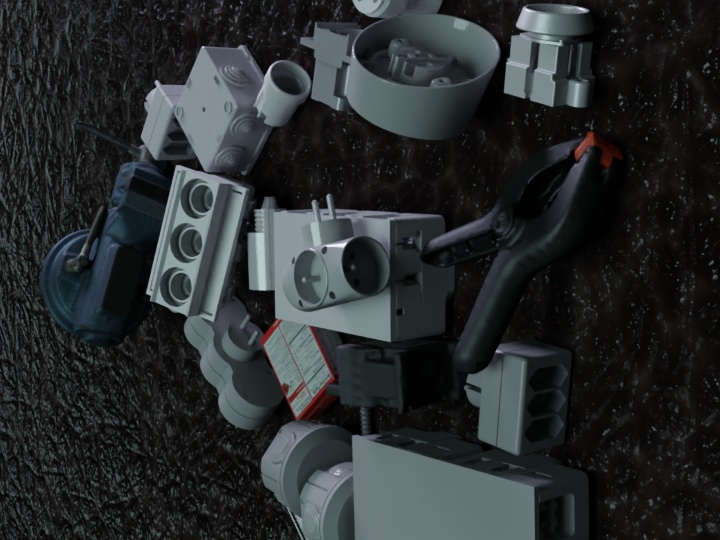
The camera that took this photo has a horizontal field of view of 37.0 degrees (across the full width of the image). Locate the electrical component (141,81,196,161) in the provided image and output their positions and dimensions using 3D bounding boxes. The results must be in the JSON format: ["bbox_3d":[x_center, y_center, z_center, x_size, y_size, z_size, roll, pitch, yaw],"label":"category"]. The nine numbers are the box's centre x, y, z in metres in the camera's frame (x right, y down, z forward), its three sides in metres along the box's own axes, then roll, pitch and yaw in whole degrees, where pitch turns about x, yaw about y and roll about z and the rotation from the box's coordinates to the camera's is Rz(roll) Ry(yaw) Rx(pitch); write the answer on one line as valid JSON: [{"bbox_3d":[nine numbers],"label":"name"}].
[{"bbox_3d":[-0.192,-0.159,1.080,0.076,0.047,0.065,53,133,33],"label":"electrical component"}]

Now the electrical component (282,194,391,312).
[{"bbox_3d":[-0.021,-0.014,0.776,0.077,0.044,0.079,-16,82,52],"label":"electrical component"}]

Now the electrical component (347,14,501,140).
[{"bbox_3d":[0.041,-0.135,0.745,0.099,0.099,0.064,48,136,38],"label":"electrical component"}]

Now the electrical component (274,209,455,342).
[{"bbox_3d":[0.000,0.000,0.840,0.150,0.062,0.089,7,100,52],"label":"electrical component"}]

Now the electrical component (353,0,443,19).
[{"bbox_3d":[0.027,-0.205,0.784,0.045,0.055,0.045,9,101,52],"label":"electrical component"}]

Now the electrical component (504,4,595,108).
[{"bbox_3d":[0.122,-0.137,0.680,0.066,0.048,0.055,29,124,47],"label":"electrical component"}]

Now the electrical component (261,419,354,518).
[{"bbox_3d":[-0.039,0.166,0.897,0.051,0.080,0.080,9,102,57],"label":"electrical component"}]

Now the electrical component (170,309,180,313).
[{"bbox_3d":[-0.165,0.016,1.066,0.055,0.047,0.055,9,101,52],"label":"electrical component"}]

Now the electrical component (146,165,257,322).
[{"bbox_3d":[-0.139,-0.024,0.969,0.079,0.063,0.121,20,101,26],"label":"electrical component"}]

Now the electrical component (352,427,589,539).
[{"bbox_3d":[0.076,0.180,0.764,0.186,0.060,0.105,5,98,52],"label":"electrical component"}]

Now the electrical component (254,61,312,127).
[{"bbox_3d":[-0.068,-0.151,0.929,0.046,0.040,0.040,-49,57,51],"label":"electrical component"}]

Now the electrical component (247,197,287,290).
[{"bbox_3d":[-0.078,-0.024,0.953,0.043,0.043,0.081,4,97,52],"label":"electrical component"}]

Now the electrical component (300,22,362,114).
[{"bbox_3d":[-0.010,-0.159,0.850,0.081,0.042,0.063,33,121,46],"label":"electrical component"}]

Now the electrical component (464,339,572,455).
[{"bbox_3d":[0.099,0.081,0.734,0.077,0.047,0.065,16,107,50],"label":"electrical component"}]

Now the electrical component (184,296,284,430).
[{"bbox_3d":[-0.112,0.072,1.001,0.138,0.052,0.073,60,136,29],"label":"electrical component"}]

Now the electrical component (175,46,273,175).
[{"bbox_3d":[-0.125,-0.147,0.994,0.099,0.048,0.099,59,136,29],"label":"electrical component"}]

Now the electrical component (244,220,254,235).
[{"bbox_3d":[-0.121,-0.046,1.014,0.061,0.035,0.035,23,112,46],"label":"electrical component"}]

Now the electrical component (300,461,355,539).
[{"bbox_3d":[-0.006,0.193,0.858,0.051,0.080,0.080,9,102,57],"label":"electrical component"}]
